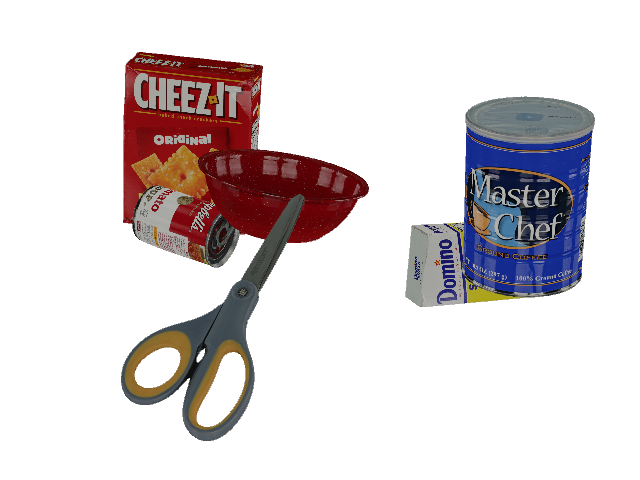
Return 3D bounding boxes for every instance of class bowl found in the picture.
[{"bbox_3d":[-0.038,-0.039,1.000,0.162,0.055,0.162,9,18,-3],"label":"bowl"}]

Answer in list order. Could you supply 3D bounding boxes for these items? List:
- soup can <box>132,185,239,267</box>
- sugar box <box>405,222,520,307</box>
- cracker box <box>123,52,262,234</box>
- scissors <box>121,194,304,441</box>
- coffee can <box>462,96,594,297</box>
[{"bbox_3d":[-0.150,-0.017,1.192,0.102,0.068,0.068,18,7,23],"label":"soup can"},{"bbox_3d":[0.191,0.025,1.274,0.176,0.093,0.048,-5,20,-24],"label":"sugar box"},{"bbox_3d":[-0.164,-0.120,1.358,0.164,0.214,0.072,7,23,4],"label":"cracker box"},{"bbox_3d":[-0.072,0.043,0.724,0.096,0.201,0.016,4,-38,8],"label":"scissors"},{"bbox_3d":[0.171,-0.038,0.888,0.103,0.140,0.103,-2,24,1],"label":"coffee can"}]
